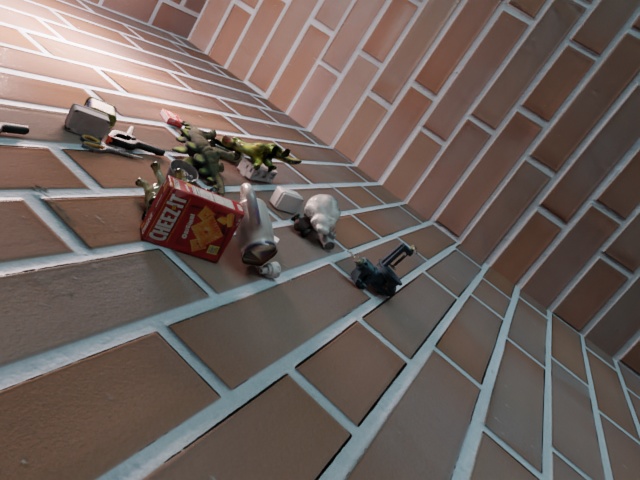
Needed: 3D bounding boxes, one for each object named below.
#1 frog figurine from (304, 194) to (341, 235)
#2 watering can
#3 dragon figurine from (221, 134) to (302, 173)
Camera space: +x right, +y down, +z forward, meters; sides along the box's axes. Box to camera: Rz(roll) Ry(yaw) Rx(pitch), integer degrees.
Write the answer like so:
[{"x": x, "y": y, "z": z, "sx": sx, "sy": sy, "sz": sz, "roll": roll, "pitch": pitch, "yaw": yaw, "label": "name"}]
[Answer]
[{"x": 0.006, "y": -0.097, "z": 1.920, "sx": 0.137, "sy": 0.120, "sz": 0.163, "roll": 19, "pitch": 33, "yaw": 3, "label": "frog figurine"}, {"x": -0.196, "y": -0.028, "z": 1.500, "sx": 0.104, "sy": 0.227, "sz": 0.342, "roll": -11, "pitch": -17, "yaw": -12, "label": "watering can"}, {"x": -0.262, "y": -0.383, "z": 2.152, "sx": 0.245, "sy": 0.121, "sz": 0.411, "roll": 32, "pitch": 15, "yaw": 22, "label": "dragon figurine"}]
